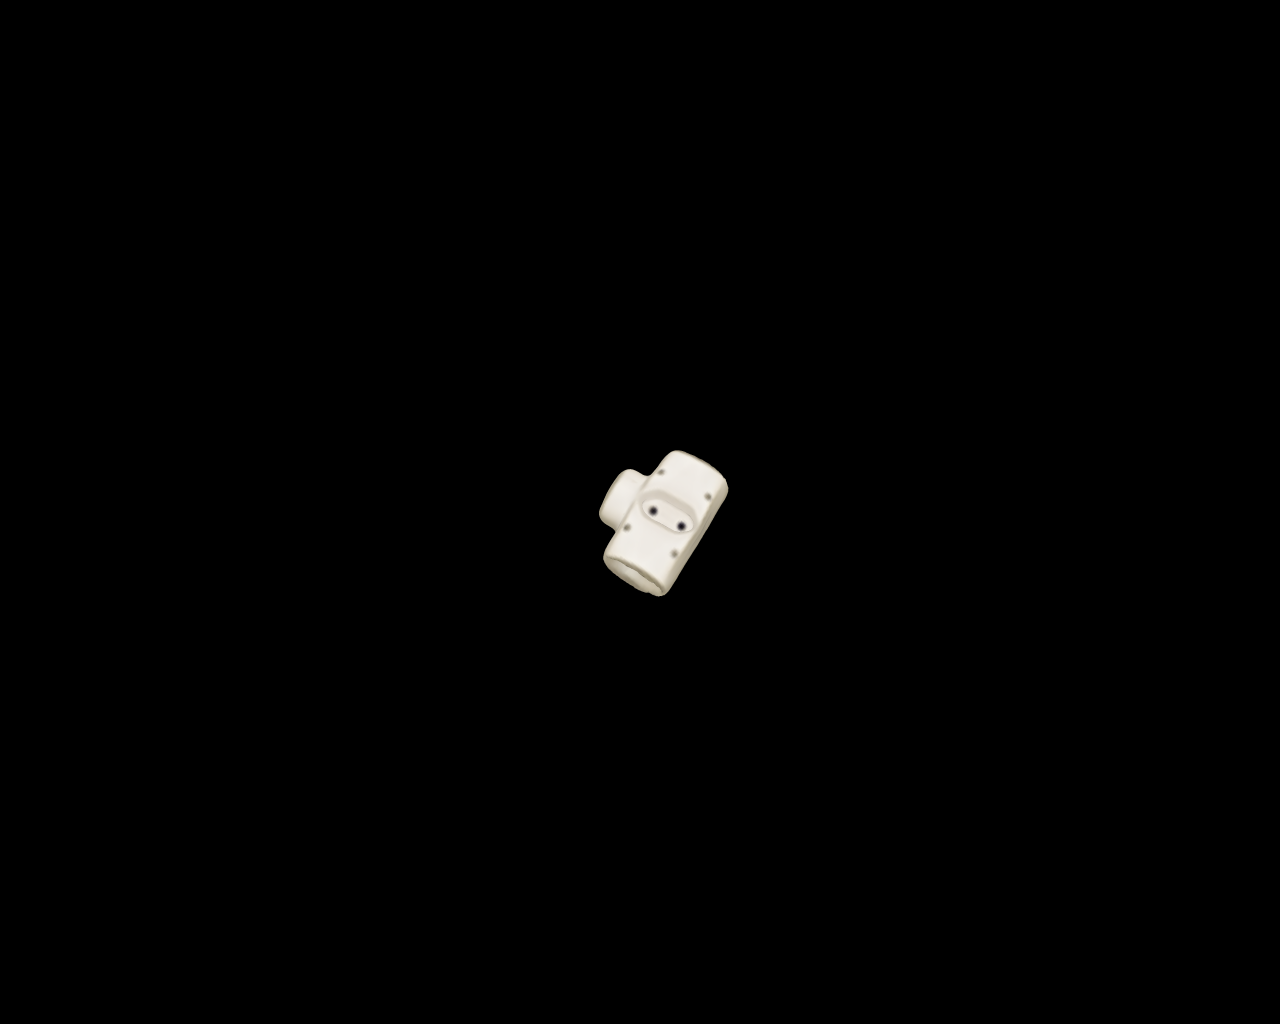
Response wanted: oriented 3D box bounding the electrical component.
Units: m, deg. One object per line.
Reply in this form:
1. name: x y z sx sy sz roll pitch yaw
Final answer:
1. electrical component: 0.001 -0.003 0.650 0.079 0.077 0.043 30 -15 9
